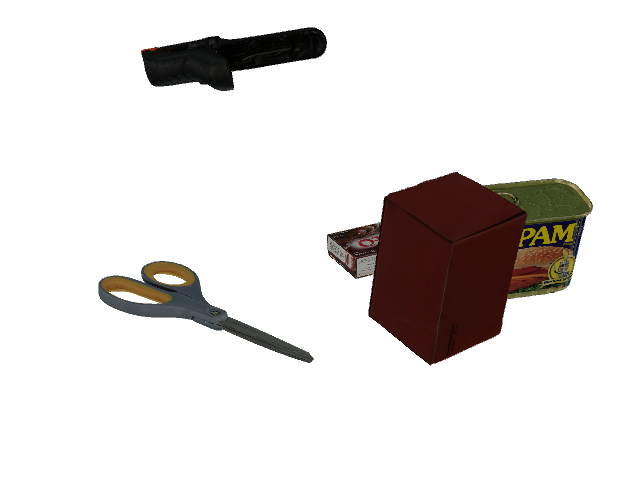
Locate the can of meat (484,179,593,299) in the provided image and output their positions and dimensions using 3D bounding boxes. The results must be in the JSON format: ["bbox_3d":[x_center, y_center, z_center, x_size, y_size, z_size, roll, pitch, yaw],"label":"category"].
[{"bbox_3d":[0.170,0.000,0.905,0.102,0.084,0.057,-6,36,-14],"label":"can of meat"}]

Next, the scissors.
[{"bbox_3d":[-0.089,0.056,0.904,0.202,0.016,0.096,13,26,13],"label":"scissors"}]

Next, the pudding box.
[{"bbox_3d":[0.078,0.011,1.520,0.113,0.039,0.090,-15,27,-21],"label":"pudding box"}]

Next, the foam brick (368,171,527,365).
[{"bbox_3d":[0.063,0.013,0.544,0.052,0.078,0.051,-19,41,-33],"label":"foam brick"}]

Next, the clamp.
[{"bbox_3d":[-0.080,-0.151,0.881,0.120,0.039,0.172,-18,21,-35],"label":"clamp"}]
